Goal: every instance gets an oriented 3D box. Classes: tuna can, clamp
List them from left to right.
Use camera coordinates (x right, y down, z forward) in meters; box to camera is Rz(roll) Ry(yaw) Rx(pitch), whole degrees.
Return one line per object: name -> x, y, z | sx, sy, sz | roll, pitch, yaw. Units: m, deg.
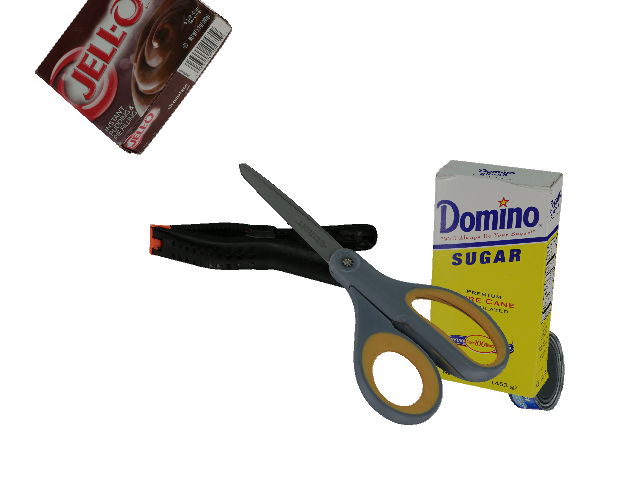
clamp -> -0.047, 0.009, 0.937 | 0.210, 0.036, 0.164 | 3, 12, -3
tuna can -> 0.232, 0.141, 1.158 | 0.034, 0.086, 0.085 | -2, -1, 35

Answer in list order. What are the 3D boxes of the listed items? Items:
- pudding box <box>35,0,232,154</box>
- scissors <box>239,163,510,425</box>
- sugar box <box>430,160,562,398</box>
pudding box -> -0.128, -0.130, 0.735 | 0.090, 0.113, 0.039 | 40, 4, 18
scissors -> 0.011, 0.033, 0.616 | 0.202, 0.096, 0.016 | 29, -30, 14
sugar box -> 0.136, 0.030, 0.842 | 0.093, 0.176, 0.048 | 8, 24, 24
